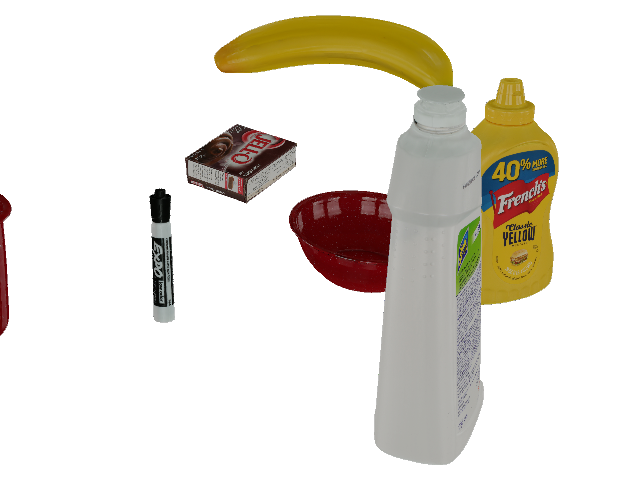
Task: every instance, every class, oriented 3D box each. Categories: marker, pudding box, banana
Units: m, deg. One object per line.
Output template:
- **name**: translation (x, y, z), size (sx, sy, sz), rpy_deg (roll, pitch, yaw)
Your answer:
- **marker**: translation (-0.141, 0.014, 0.948), size (0.020, 0.121, 0.020), rpy_deg (0, 17, 0)
- **pudding box**: translation (-0.095, -0.094, 1.288), size (0.090, 0.039, 0.113), rpy_deg (19, 38, 25)
- **banana**: translation (0.019, -0.145, 0.826), size (0.198, 0.069, 0.037), rpy_deg (12, -35, 11)

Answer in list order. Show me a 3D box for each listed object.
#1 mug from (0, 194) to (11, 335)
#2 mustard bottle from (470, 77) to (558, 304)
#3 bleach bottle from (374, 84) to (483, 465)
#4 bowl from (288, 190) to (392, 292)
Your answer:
- **mug**: translation (-0.239, 0.023, 0.636), size (0.093, 0.081, 0.117), rpy_deg (17, 27, 28)
- **mustard bottle**: translation (0.158, -0.044, 0.914), size (0.096, 0.192, 0.058), rpy_deg (-11, 24, -22)
- **bleach bottle**: translation (0.075, 0.019, 0.693), size (0.068, 0.251, 0.102), rpy_deg (9, 31, 17)
- **bowl**: translation (0.046, 0.007, 1.075), size (0.162, 0.055, 0.162), rpy_deg (5, 27, -3)
